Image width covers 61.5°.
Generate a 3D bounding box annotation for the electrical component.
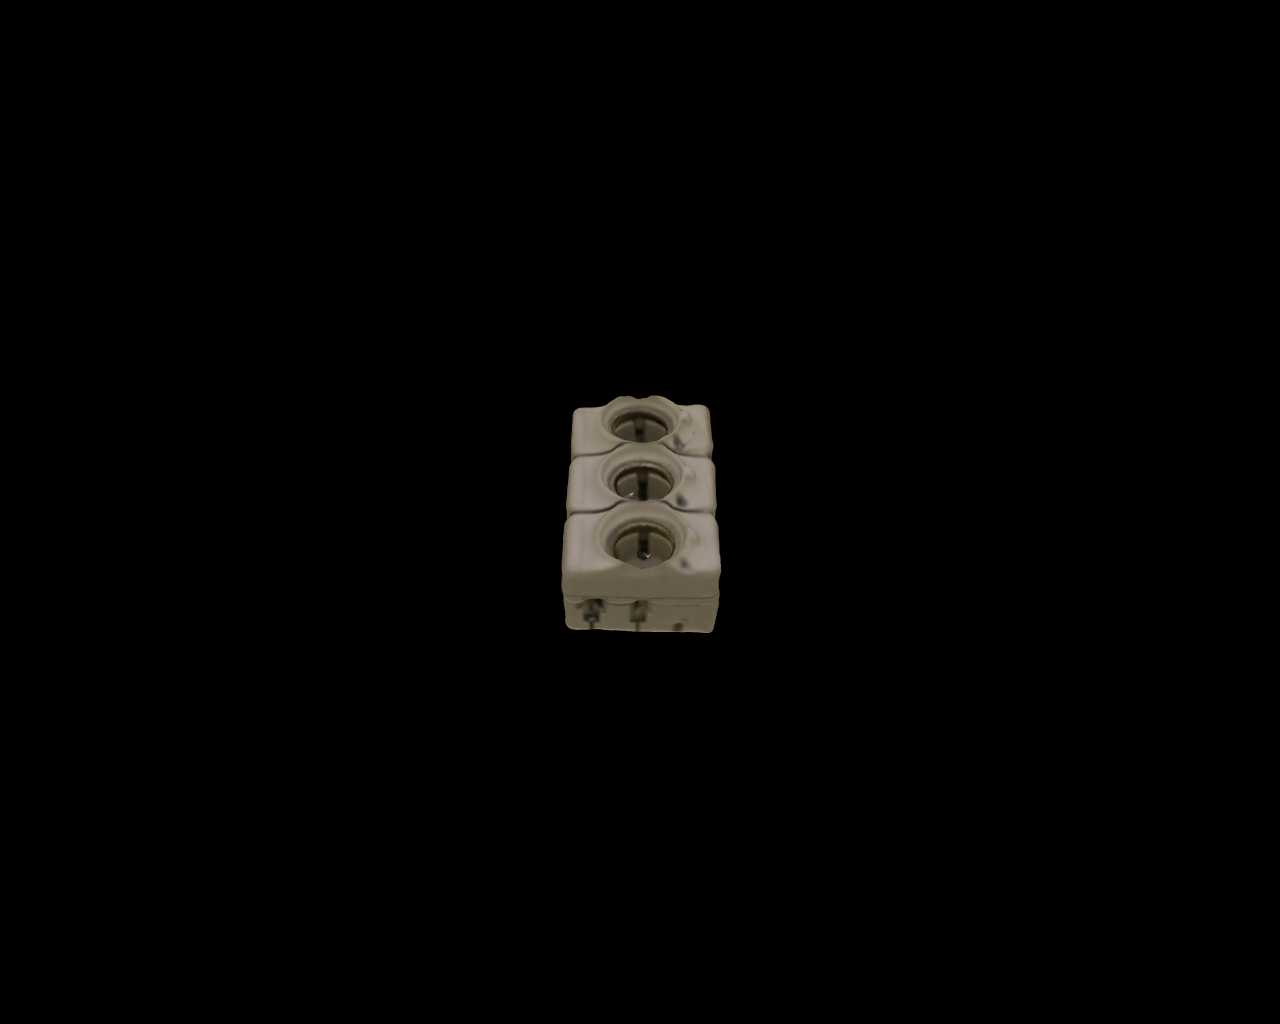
[{"bbox_3d":[0.001,-0.003,0.650,0.089,0.061,0.150,0,44,0],"label":"electrical component"}]
